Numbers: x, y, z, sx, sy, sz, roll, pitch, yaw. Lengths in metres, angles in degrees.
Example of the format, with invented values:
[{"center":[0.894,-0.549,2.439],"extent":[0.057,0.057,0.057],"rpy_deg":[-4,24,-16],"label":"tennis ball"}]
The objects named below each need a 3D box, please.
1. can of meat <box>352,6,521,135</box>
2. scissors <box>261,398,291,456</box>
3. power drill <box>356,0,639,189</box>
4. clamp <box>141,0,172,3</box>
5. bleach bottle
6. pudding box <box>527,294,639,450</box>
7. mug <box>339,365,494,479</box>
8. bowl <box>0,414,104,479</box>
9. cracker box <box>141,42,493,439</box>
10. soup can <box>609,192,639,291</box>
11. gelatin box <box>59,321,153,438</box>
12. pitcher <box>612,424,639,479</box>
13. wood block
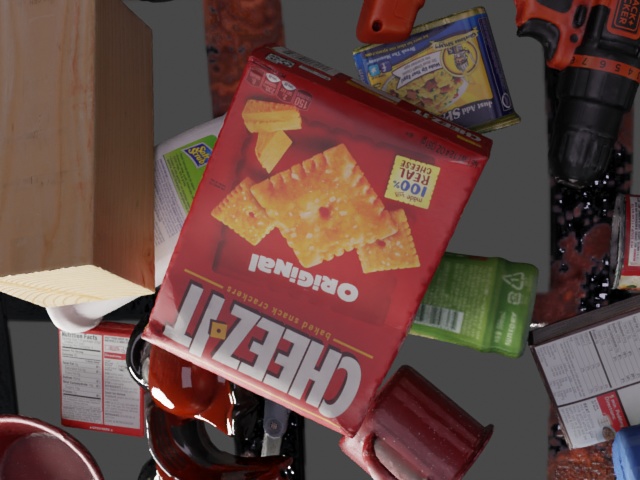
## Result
[{"center":[0.080,-0.109,0.750],"extent":[0.102,0.057,0.084],"rpy_deg":[-16,96,14],"label":"can of meat"},{"center":[-0.017,0.138,0.844],"extent":[0.096,0.016,0.202],"rpy_deg":[-4,101,13],"label":"scissors"},{"center":[0.122,-0.140,0.688],"extent":[0.187,0.057,0.184],"rpy_deg":[14,91,-9],"label":"power drill"},{"center":[-0.146,-0.227,0.774],"extent":[0.171,0.039,0.120],"rpy_deg":[4,88,-3],"label":"clamp"},{"center":[-0.099,-0.025,0.800],"extent":[0.251,0.068,0.102],"rpy_deg":[-26,84,14],"label":"bleach bottle"},{"center":[0.219,0.093,0.774],"extent":[0.113,0.039,0.090],"rpy_deg":[-21,97,13],"label":"pudding box"},{"center":[0.064,0.151,0.781],"extent":[0.081,0.117,0.093],"rpy_deg":[40,118,6],"label":"mug"},{"center":[-0.238,0.212,0.886],"extent":[0.162,0.055,0.162],"rpy_deg":[3,103,11],"label":"bowl"},{"center":[-0.005,0.001,0.706],"extent":[0.164,0.072,0.214],"rpy_deg":[25,108,5],"label":"cracker box"},{"center":[0.254,0.004,0.731],"extent":[0.102,0.068,0.068],"rpy_deg":[4,103,11],"label":"soup can"},{"center":[-0.171,0.110,0.864],"extent":[0.073,0.030,0.089],"rpy_deg":[5,103,12],"label":"gelatin box"},{"center":[0.327,0.174,0.707],"extent":[0.243,0.149,0.145],"rpy_deg":[-10,132,10],"label":"pitcher"},{"center":[-0.175,-0.066,0.750],"extent":[0.090,0.090,0.206],"rpy_deg":[-8,73,17],"label":"wood block"}]
